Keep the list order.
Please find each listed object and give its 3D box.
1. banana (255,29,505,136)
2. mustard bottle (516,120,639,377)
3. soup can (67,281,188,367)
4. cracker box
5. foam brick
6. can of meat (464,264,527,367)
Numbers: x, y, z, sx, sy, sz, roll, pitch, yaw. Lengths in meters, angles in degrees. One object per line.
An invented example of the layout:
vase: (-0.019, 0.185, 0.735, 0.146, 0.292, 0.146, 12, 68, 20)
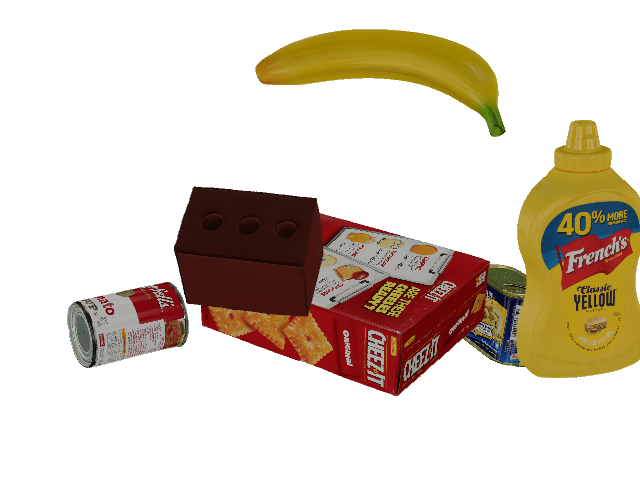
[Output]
banana: (0.051, -0.130, 0.804, 0.198, 0.069, 0.037, 14, -39, 17)
mustard bottle: (0.197, 0.005, 0.805, 0.096, 0.192, 0.058, -6, 17, -10)
soup can: (-0.192, 0.084, 1.063, 0.102, 0.068, 0.069, -11, 6, -32)
cracker box: (0.022, 0.050, 0.976, 0.214, 0.072, 0.163, 17, 30, 31)
foam brick: (-0.041, 0.007, 0.634, 0.078, 0.053, 0.051, 5, -41, 7)
can of meat: (0.200, 0.081, 1.159, 0.057, 0.084, 0.102, 2, 16, -22)
